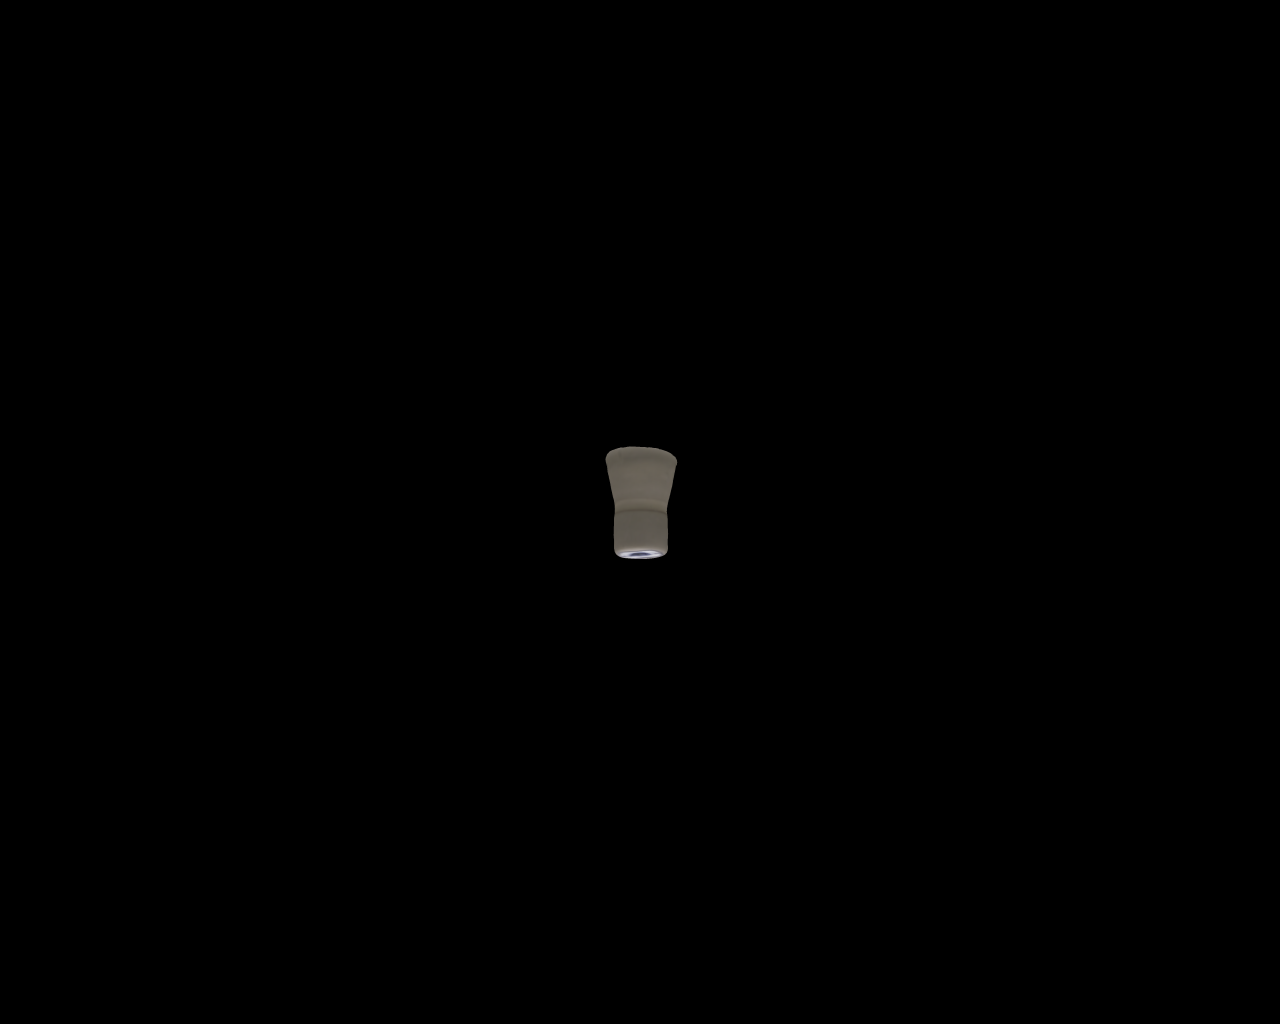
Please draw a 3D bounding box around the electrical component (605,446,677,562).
[{"bbox_3d":[0.001,-0.003,0.650,0.044,0.065,0.044,0,-15,0],"label":"electrical component"}]
